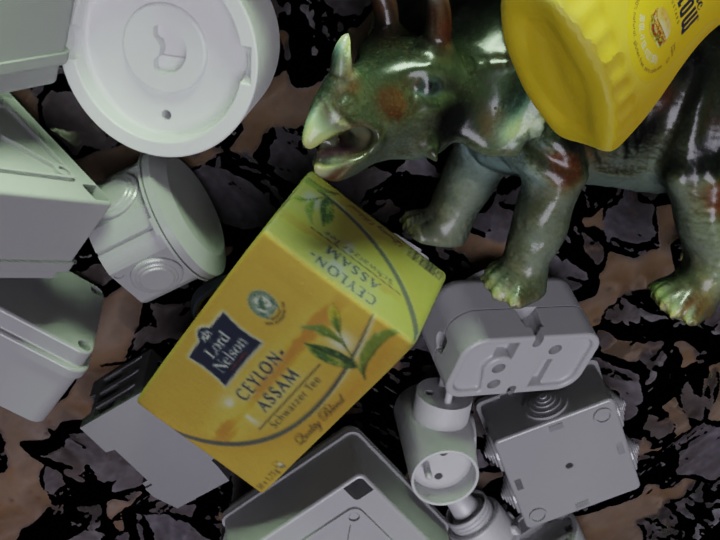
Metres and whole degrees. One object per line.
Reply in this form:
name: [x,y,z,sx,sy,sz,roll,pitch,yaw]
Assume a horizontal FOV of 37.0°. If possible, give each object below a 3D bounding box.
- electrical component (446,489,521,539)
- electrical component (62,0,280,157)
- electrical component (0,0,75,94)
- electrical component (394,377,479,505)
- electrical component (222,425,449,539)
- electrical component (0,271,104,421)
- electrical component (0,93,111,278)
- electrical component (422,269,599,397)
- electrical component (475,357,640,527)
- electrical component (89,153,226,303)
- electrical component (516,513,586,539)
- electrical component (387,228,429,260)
electrical component: [0.081,0.176,0.761,0.048,0.048,0.062,-33,110,10]
electrical component: [-0.094,-0.119,0.561,0.108,0.060,0.108,6,115,14]
electrical component: [-0.203,-0.130,0.515,0.113,0.078,0.057,24,114,14]
electrical component: [0.052,0.096,0.694,0.044,0.077,0.079,4,117,-10]
electrical component: [-0.013,0.171,0.681,0.109,0.056,0.108,-36,117,11]
electrical component: [-0.211,0.025,0.620,0.113,0.078,0.057,32,113,-22]
electrical component: [-0.201,-0.050,0.541,0.109,0.109,0.056,44,107,19]
electrical component: [0.091,0.037,0.667,0.095,0.059,0.053,-1,136,-23]
electrical component: [0.137,0.120,0.735,0.100,0.048,0.099,-21,119,4]
electrical component: [-0.114,-0.025,0.605,0.051,0.080,0.080,-25,119,12]
electrical component: [0.140,0.205,0.779,0.055,0.055,0.047,-28,122,8]
electrical component: [0.000,0.000,0.643,0.066,0.048,0.055,31,85,-12]
